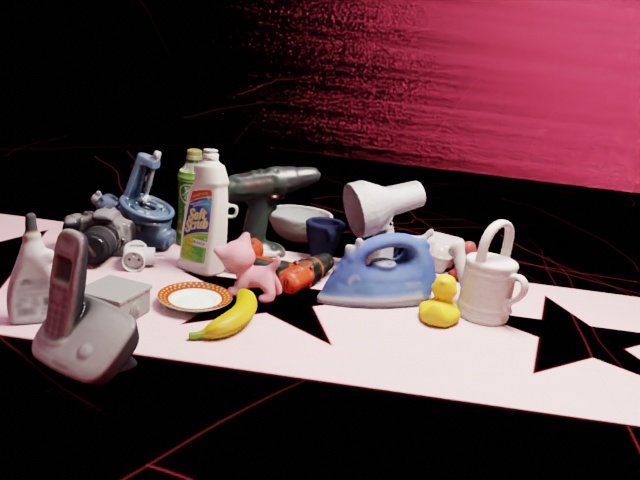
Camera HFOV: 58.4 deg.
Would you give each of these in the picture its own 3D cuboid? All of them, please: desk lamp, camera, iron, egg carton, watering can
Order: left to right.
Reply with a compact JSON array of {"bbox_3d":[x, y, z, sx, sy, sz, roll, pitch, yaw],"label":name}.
[{"bbox_3d":[-0.462,-0.009,1.169,0.143,0.101,0.136,5,16,-4],"label":"camera"},{"bbox_3d":[0.118,0.049,1.122,0.259,0.141,0.118,-2,18,-27],"label":"iron"},{"bbox_3d":[0.147,-0.027,1.260,0.204,0.213,0.117,0,18,-20],"label":"desk lamp"},{"bbox_3d":[0.286,0.027,1.387,0.107,0.069,0.151,16,19,29],"label":"egg carton"},{"bbox_3d":[0.317,0.053,1.089,0.172,0.194,0.101,16,19,28],"label":"watering can"}]

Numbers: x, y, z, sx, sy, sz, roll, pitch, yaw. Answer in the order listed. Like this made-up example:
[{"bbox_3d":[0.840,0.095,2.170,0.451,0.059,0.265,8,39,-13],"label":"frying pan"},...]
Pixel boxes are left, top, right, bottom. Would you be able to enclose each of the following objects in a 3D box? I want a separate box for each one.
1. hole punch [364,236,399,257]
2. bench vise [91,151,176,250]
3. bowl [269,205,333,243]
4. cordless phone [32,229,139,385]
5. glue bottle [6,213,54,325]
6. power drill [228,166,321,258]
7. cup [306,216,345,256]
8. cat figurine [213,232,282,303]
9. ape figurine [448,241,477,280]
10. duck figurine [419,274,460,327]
[{"bbox_3d":[0.138,-0.002,1.390,0.108,0.091,0.101,16,19,30],"label":"hole punch"},{"bbox_3d":[-0.416,-0.094,1.261,0.207,0.220,0.121,6,16,-1],"label":"bench vise"},{"bbox_3d":[-0.053,-0.036,1.460,0.167,0.075,0.167,6,16,-2],"label":"bowl"},{"bbox_3d":[-0.309,0.086,0.757,0.147,0.185,0.094,14,18,26],"label":"cordless phone"},{"bbox_3d":[-0.436,0.043,0.874,0.078,0.173,0.037,-2,18,-25],"label":"glue bottle"},{"bbox_3d":[-0.118,-0.069,1.310,0.230,0.208,0.075,1,17,-19],"label":"power drill"},{"bbox_3d":[0.012,0.005,1.313,0.092,0.095,0.117,2,17,-15],"label":"cup"},{"bbox_3d":[-0.133,0.046,1.076,0.127,0.118,0.067,9,17,10],"label":"cat figurine"},{"bbox_3d":[0.331,0.046,1.299,0.076,0.092,0.078,14,18,23],"label":"ape figurine"},{"bbox_3d":[0.226,0.107,1.064,0.077,0.086,0.105,14,18,23],"label":"duck figurine"}]
